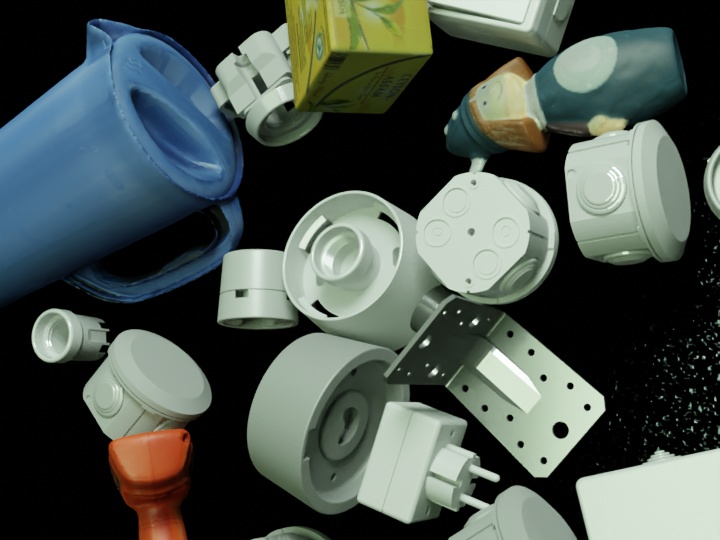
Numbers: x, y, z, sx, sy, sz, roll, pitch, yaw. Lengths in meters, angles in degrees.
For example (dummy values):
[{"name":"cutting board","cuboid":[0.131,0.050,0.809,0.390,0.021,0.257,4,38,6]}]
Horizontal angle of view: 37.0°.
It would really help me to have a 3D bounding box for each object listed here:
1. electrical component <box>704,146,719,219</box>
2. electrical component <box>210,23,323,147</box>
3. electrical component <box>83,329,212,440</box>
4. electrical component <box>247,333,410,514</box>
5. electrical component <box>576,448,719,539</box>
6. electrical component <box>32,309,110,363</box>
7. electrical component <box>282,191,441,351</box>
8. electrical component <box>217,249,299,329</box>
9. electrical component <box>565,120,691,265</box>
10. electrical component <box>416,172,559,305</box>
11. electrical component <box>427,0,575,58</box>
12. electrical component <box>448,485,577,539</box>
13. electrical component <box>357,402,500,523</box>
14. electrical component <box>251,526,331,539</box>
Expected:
[{"name":"electrical component","cuboid":[0.222,-0.046,0.591,0.058,0.057,0.078,-22,74,23]},{"name":"electrical component","cuboid":[-0.060,-0.124,0.750,0.078,0.058,0.057,-37,65,18]},{"name":"electrical component","cuboid":[-0.149,0.085,0.756,0.051,0.080,0.080,-49,65,19]},{"name":"electrical component","cuboid":[-0.024,0.091,0.676,0.060,0.108,0.108,18,92,35]},{"name":"electrical component","cuboid":[0.177,0.149,0.593,0.100,0.048,0.099,-18,75,25]},{"name":"electrical component","cuboid":[-0.218,0.051,0.815,0.040,0.046,0.040,-4,81,27]},{"name":"electrical component","cuboid":[0.000,0.000,0.711,0.099,0.064,0.099,-12,64,26]},{"name":"electrical component","cuboid":[-0.069,0.014,0.738,0.055,0.055,0.047,-6,77,27]},{"name":"electrical component","cuboid":[0.154,-0.042,0.614,0.051,0.080,0.080,-10,79,32]},{"name":"electrical component","cuboid":[0.078,-0.020,0.666,0.080,0.051,0.080,-4,82,27]},{"name":"electrical component","cuboid":[0.082,-0.180,0.680,0.096,0.061,0.061,19,92,28]},{"name":"electrical component","cuboid":[0.093,0.169,0.618,0.051,0.080,0.080,-39,68,24]},{"name":"electrical component","cuboid":[0.049,0.124,0.665,0.077,0.047,0.065,18,92,28]},{"name":"electrical component","cuboid":[-0.049,0.210,0.702,0.080,0.051,0.080,-4,81,27]}]
